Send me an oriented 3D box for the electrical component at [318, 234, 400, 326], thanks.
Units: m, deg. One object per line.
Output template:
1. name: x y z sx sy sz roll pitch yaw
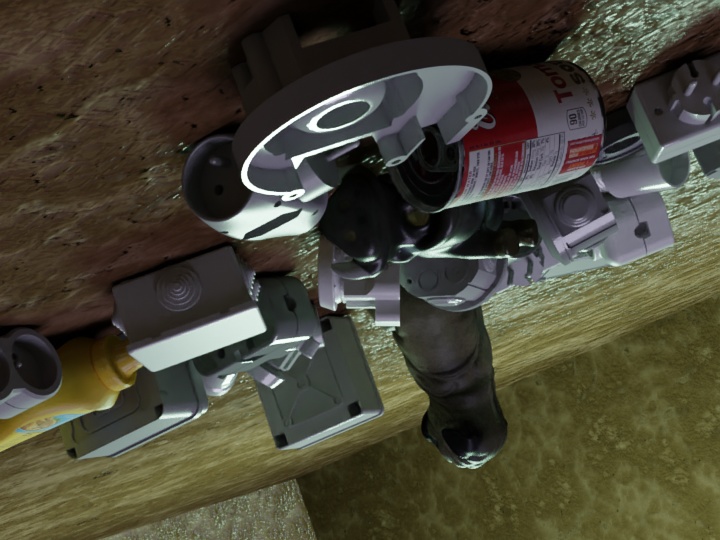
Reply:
1. electrical component: 0.000 0.000 0.767 0.057 0.078 0.058 0 167 2

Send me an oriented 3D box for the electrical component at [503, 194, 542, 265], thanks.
1. electrical component: 0.112 -0.030 0.860 0.055 0.055 0.047 -17 171 -19

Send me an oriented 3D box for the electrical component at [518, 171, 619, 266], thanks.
1. electrical component: 0.149 -0.048 0.783 0.051 0.080 0.080 -29 167 8

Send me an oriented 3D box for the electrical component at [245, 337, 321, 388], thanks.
1. electrical component: -0.076 0.069 0.938 0.055 0.066 0.048 -55 165 -1

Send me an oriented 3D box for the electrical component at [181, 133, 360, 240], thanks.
1. electrical component: -0.038 -0.050 0.548 0.079 0.043 0.077 -26 167 21

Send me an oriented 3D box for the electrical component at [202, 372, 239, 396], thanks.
1. electrical component: -0.133 0.093 1.017 0.040 0.040 0.046 -14 159 -31

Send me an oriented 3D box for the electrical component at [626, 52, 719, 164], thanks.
1. electrical component: 0.217 -0.111 0.696 0.066 0.047 0.076 -21 167 1

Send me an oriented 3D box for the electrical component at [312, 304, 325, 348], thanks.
1. electrical component: -0.058 0.056 0.982 0.046 0.040 0.040 -14 167 -2

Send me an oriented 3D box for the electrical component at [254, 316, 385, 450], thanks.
1. electrical component: -0.045 0.115 1.093 0.109 0.108 0.056 -26 164 22

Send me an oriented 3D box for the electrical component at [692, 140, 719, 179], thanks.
1. electrical component: 0.298 -0.116 0.783 0.113 0.057 0.078 -29 165 32

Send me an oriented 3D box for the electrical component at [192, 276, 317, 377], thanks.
1. electrical component: -0.084 0.044 0.851 0.095 0.053 0.059 -29 165 33

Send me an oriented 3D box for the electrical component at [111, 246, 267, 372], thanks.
1. electrical component: -0.116 0.027 0.736 0.100 0.048 0.099 -20 168 -5

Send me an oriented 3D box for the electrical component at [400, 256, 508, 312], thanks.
1. electrical component: 0.067 -0.010 0.809 0.080 0.080 0.051 -26 162 22

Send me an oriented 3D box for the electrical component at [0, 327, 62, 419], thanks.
1. electrical component: -0.264 0.074 0.686 0.074 0.052 0.138 -26 167 23

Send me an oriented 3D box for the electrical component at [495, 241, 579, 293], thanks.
1. electrical component: 0.138 -0.012 0.912 0.083 0.047 0.075 -28 -157 28

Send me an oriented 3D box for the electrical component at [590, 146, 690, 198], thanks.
1. electrical component: 0.205 -0.078 0.820 0.043 0.043 0.081 -11 -179 -39

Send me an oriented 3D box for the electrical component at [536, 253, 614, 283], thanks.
1. electrical component: 0.191 -0.030 0.987 0.096 0.061 0.061 -12 166 -7

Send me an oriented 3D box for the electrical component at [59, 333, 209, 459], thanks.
1. electrical component: -0.186 0.099 0.864 0.113 0.078 0.057 -27 163 26

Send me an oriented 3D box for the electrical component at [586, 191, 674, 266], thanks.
1. electrical component: 0.208 -0.044 0.878 0.059 0.053 0.095 -21 -159 2
